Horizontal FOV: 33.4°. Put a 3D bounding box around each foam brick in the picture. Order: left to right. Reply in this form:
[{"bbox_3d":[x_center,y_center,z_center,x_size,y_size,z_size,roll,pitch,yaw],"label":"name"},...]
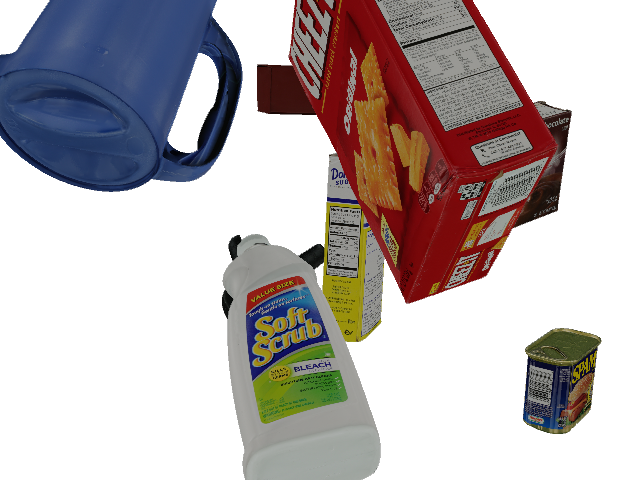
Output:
[{"bbox_3d":[-0.025,-0.162,1.152,0.078,0.051,0.053,-1,12,-19],"label":"foam brick"}]

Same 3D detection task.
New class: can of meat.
[{"bbox_3d":[0.257,0.150,1.143,0.058,0.084,0.101,12,18,32],"label":"can of meat"}]

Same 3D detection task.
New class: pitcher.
[{"bbox_3d":[-0.144,-0.163,0.846,0.145,0.242,0.149,-1,-38,25],"label":"pitcher"}]

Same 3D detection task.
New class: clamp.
[{"bbox_3d":[-0.058,0.052,1.244,0.120,0.039,0.171,-4,40,9],"label":"clamp"}]

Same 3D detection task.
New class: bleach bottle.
[{"bbox_3d":[-0.034,0.083,0.838,0.102,0.068,0.251,-13,40,-9],"label":"bleach bottle"}]

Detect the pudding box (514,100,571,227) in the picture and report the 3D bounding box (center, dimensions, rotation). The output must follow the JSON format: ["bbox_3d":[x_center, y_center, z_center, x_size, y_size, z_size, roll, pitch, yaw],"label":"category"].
[{"bbox_3d":[0.145,-0.055,0.846,0.113,0.090,0.039,-20,36,-35],"label":"pudding box"}]

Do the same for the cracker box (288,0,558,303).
[{"bbox_3d":[0.050,-0.091,0.676,0.072,0.214,0.164,-19,-24,-15],"label":"cracker box"}]

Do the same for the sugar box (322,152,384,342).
[{"bbox_3d":[0.033,0.002,1.018,0.048,0.176,0.093,3,9,16],"label":"sugar box"}]
